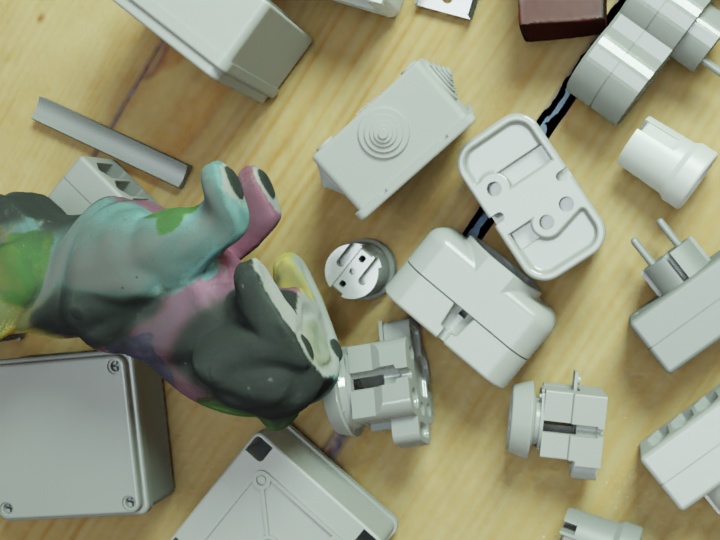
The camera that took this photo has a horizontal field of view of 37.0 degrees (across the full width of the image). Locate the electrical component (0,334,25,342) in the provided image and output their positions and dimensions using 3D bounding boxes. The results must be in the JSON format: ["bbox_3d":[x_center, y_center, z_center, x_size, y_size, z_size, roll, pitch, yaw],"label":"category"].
[{"bbox_3d":[-0.267,0.012,0.740,0.096,0.062,0.061,21,97,11],"label":"electrical component"}]

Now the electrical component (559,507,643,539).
[{"bbox_3d":[0.147,0.170,0.663,0.046,0.040,0.040,17,96,18],"label":"electrical component"}]

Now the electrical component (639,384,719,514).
[{"bbox_3d":[0.216,0.119,0.639,0.066,0.047,0.076,-39,84,12],"label":"electrical component"}]

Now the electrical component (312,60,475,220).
[{"bbox_3d":[0.021,-0.083,0.651,0.100,0.099,0.048,-41,96,12],"label":"electrical component"}]

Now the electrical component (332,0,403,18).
[{"bbox_3d":[-0.001,-0.263,0.666,0.105,0.060,0.186,19,97,12],"label":"electrical component"}]

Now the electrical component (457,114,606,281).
[{"bbox_3d":[0.105,-0.043,0.652,0.054,0.059,0.095,-34,85,12],"label":"electrical component"}]

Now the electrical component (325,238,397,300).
[{"bbox_3d":[0.000,0.000,0.685,0.040,0.046,0.040,1,93,13],"label":"electrical component"}]

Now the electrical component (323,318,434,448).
[{"bbox_3d":[0.011,0.074,0.679,0.057,0.058,0.078,-11,69,17],"label":"electrical component"}]

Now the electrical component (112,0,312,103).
[{"bbox_3d":[-0.096,-0.162,0.669,0.109,0.109,0.056,39,98,9],"label":"electrical component"}]

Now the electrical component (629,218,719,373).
[{"bbox_3d":[0.193,0.005,0.640,0.083,0.047,0.075,-38,84,12],"label":"electrical component"}]

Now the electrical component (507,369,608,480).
[{"bbox_3d":[0.120,0.094,0.662,0.055,0.048,0.066,5,94,6],"label":"electrical component"}]

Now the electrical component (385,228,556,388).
[{"bbox_3d":[0.072,0.019,0.665,0.095,0.054,0.059,40,101,9],"label":"electrical component"}]

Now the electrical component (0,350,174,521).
[{"bbox_3d":[-0.190,0.109,0.729,0.109,0.056,0.108,-6,91,13],"label":"electrical component"}]

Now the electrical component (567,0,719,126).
[{"bbox_3d":[0.192,-0.141,0.630,0.074,0.052,0.138,38,100,9],"label":"electrical component"}]

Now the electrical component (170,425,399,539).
[{"bbox_3d":[-0.051,0.172,0.699,0.109,0.056,0.108,40,100,8],"label":"electrical component"}]

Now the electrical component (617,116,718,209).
[{"bbox_3d":[0.183,-0.065,0.643,0.046,0.040,0.040,37,100,14],"label":"electrical component"}]

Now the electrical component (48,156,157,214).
[{"bbox_3d":[-0.172,-0.021,0.724,0.083,0.047,0.075,44,102,8],"label":"electrical component"}]
